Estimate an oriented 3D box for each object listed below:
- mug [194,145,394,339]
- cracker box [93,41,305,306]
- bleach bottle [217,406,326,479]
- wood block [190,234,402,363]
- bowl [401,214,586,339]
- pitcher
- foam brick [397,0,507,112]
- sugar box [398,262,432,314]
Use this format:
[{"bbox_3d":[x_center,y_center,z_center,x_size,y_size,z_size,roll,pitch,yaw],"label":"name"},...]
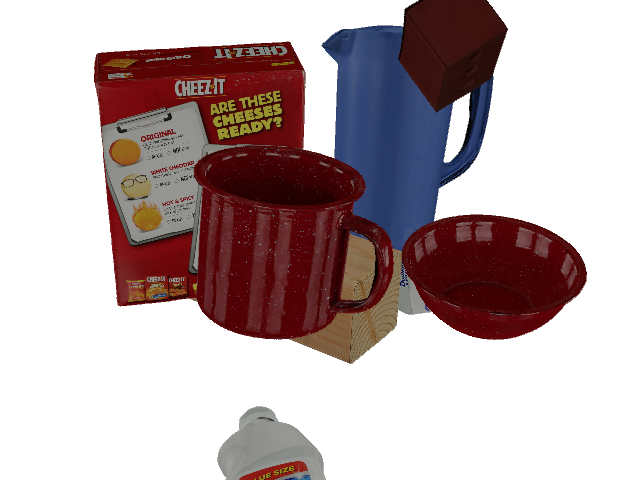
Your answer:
[{"bbox_3d":[-0.015,0.004,0.584,0.117,0.081,0.093,16,25,20],"label":"mug"},{"bbox_3d":[-0.099,-0.055,0.902,0.164,0.214,0.072,-5,33,-10],"label":"cracker box"},{"bbox_3d":[-0.036,0.205,0.723,0.102,0.068,0.251,-7,32,-7],"label":"bleach bottle"},{"bbox_3d":[-0.032,0.035,1.069,0.206,0.091,0.090,19,32,29],"label":"wood block"},{"bbox_3d":[0.150,0.039,0.948,0.162,0.055,0.162,1,32,-1],"label":"bowl"},{"bbox_3d":[0.086,-0.106,1.147,0.149,0.243,0.144,11,13,30],"label":"pitcher"},{"bbox_3d":[0.091,-0.137,0.750,0.053,0.051,0.078,-31,-15,-7],"label":"foam brick"},{"bbox_3d":[0.167,0.031,1.247,0.175,0.093,0.048,-6,16,-32],"label":"sugar box"}]
